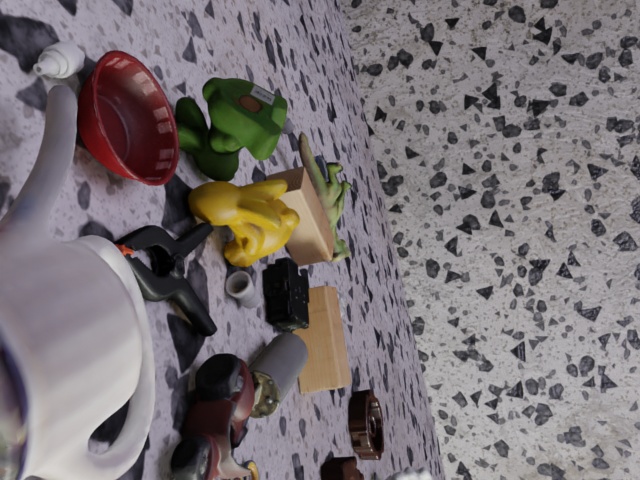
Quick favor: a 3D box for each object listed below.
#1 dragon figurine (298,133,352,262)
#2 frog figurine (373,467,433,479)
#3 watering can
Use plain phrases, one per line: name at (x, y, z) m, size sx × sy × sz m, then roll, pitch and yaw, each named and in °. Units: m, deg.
dragon figurine at (0.004, -0.067, 1.332) m, size 0.403 × 0.122 × 0.248 m, roll 51°, pitch 38°, yaw -56°
frog figurine at (0.230, 0.686, 1.395) m, size 0.124 × 0.159 × 0.136 m, roll -55°, pitch 130°, yaw -69°
watering can at (-0.225, 0.043, 0.407) m, size 0.226 × 0.103 × 0.346 m, roll -32°, pitch 109°, yaw -73°
